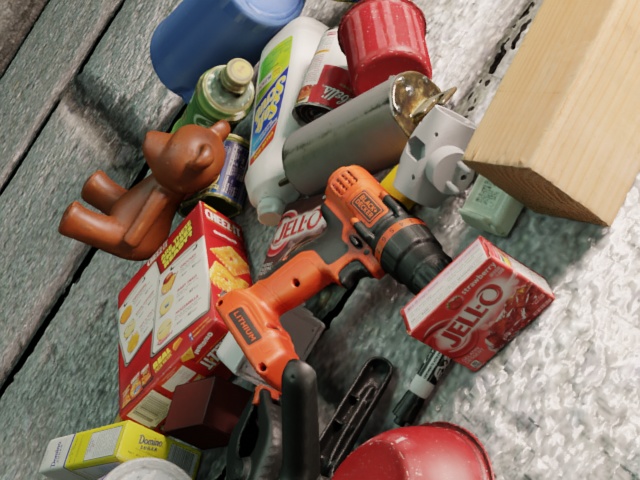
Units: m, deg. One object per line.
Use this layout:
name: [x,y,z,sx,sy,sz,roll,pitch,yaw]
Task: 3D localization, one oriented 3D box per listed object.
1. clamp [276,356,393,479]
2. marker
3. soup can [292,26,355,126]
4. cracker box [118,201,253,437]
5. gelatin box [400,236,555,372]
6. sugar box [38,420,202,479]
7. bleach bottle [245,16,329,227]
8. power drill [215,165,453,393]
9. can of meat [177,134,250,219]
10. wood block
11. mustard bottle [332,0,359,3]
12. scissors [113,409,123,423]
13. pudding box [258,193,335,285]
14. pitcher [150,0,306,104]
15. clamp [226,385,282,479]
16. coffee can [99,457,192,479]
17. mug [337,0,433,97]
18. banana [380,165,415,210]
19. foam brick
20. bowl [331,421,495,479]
clamp: [-0.003,0.183,0.832,0.036,0.164,0.210,19,100,27]
marker: [0.093,0.094,0.836,0.121,0.020,0.020,-59,29,1]
soup can: [0.018,-0.169,1.149,0.069,0.068,0.102,-10,54,54]
cracker box: [-0.146,0.084,1.165,0.164,0.072,0.214,-46,30,21]
gelatin box: [0.116,0.049,0.786,0.089,0.073,0.030,-46,33,21]
sugar box: [-0.209,0.230,1.102,0.177,0.093,0.048,-19,47,49]
bleach bottle: [-0.036,-0.129,1.203,0.103,0.068,0.250,-33,40,43]
power drill: [0.014,0.043,0.909,0.187,0.057,0.185,-41,46,1]
can of meat: [-0.124,-0.070,1.290,0.102,0.057,0.084,-18,51,51]
wood block: [0.205,-0.125,0.794,0.206,0.090,0.091,-62,28,-5]
mustard bottle: [0.037,-0.312,1.222,0.192,0.096,0.058,9,71,59]
scissors: [-0.231,0.182,1.262,0.096,0.016,0.202,-58,29,1]
pudding box: [-0.007,0.001,1.057,0.114,0.039,0.090,-11,54,53]
pitcher: [-0.115,-0.284,1.348,0.144,0.149,0.243,-39,6,-31]
clamp: [-0.067,0.217,0.952,0.120,0.039,0.171,-25,44,40]
coffee can: [-0.178,0.263,0.982,0.141,0.102,0.102,-38,32,57]
mug: [0.064,-0.175,1.074,0.117,0.093,0.081,113,158,-45]
banana: [0.086,-0.047,0.959,0.198,0.037,0.069,-38,35,33]
foam brick: [-0.108,0.169,1.044,0.078,0.053,0.051,-20,47,48]
bowl: [0.050,0.198,0.770,0.162,0.055,0.162,-38,35,32]
